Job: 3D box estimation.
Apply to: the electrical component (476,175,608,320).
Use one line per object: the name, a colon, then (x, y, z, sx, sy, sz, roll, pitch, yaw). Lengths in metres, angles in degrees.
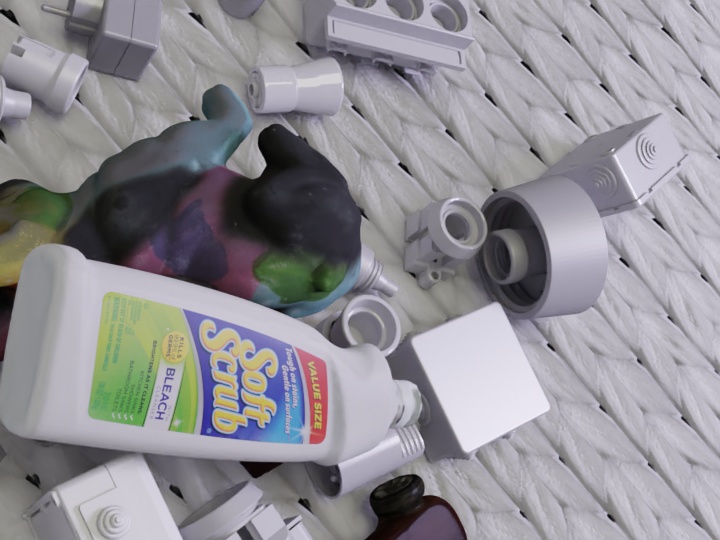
electrical component: (0.128, -0.014, 0.811, 0.060, 0.108, 0.108, -11, 75, -26)

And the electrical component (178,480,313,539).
electrical component: (-0.074, 0.165, 0.650, 0.078, 0.058, 0.057, -33, 91, -35)

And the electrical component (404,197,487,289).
electrical component: (0.063, -0.025, 0.807, 0.048, 0.055, 0.066, 14, 63, -24)

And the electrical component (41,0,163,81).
electrical component: (-0.180, -0.178, 0.741, 0.077, 0.047, 0.065, 12, 65, -25)

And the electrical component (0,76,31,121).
electrical component: (-0.241, -0.109, 0.680, 0.062, 0.048, 0.048, 6, 67, -34)

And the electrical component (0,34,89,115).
electrical component: (-0.209, -0.130, 0.710, 0.046, 0.040, 0.040, 25, 59, -12)

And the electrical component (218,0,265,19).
electrical component: (-0.084, -0.216, 0.811, 0.040, 0.046, 0.040, 11, 65, -25)

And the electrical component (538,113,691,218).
electrical component: (0.208, -0.083, 0.888, 0.100, 0.100, 0.048, -37, 103, -35)

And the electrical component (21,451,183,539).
electrical component: (-0.139, 0.142, 0.599, 0.061, 0.096, 0.061, -23, 82, -34)

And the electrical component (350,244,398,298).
electrical component: (0.000, 0.000, 0.774, 0.061, 0.035, 0.035, 32, 58, -17)

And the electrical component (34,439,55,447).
electrical component: (-0.168, 0.073, 0.647, 0.065, 0.044, 0.044, -25, 83, -39)

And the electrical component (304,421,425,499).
electrical component: (0.007, 0.118, 0.723, 0.081, 0.043, 0.043, -19, 80, -34)

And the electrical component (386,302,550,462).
electrical component: (0.075, 0.081, 0.773, 0.100, 0.048, 0.099, -20, 80, -34)

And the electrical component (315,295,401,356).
electrical component: (-0.004, 0.046, 0.739, 0.045, 0.055, 0.045, 11, 65, -25)

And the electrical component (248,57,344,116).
electrical component: (-0.050, -0.135, 0.800, 0.065, 0.044, 0.044, -7, 73, -26)

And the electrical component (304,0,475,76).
electrical component: (0.021, -0.198, 0.852, 0.121, 0.063, 0.078, 8, 66, -26)
